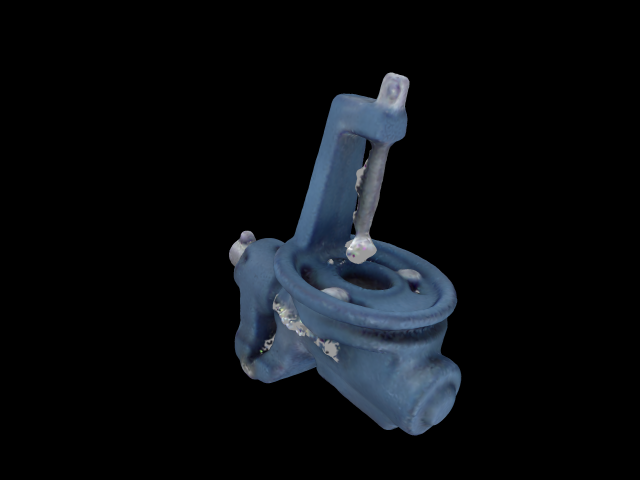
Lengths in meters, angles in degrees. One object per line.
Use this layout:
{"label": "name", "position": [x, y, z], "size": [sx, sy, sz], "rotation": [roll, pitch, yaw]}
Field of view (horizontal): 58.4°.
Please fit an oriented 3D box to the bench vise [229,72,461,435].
{"label": "bench vise", "position": [-0.002, 0.003, 0.390], "size": [0.206, 0.220, 0.122], "rotation": [6, 12, 29]}
